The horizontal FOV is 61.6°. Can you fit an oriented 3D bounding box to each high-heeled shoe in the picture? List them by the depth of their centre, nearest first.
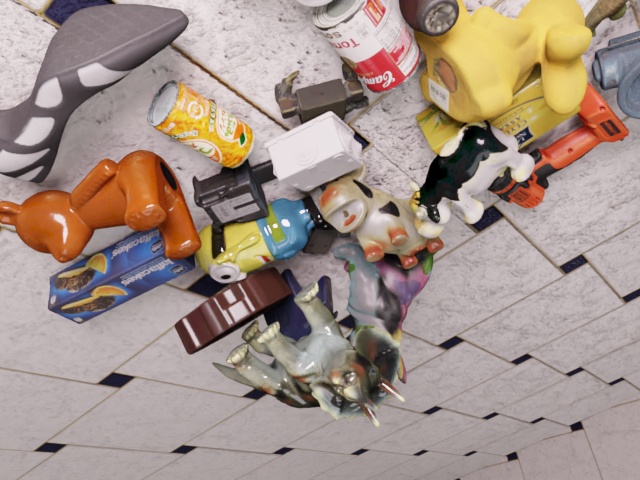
[{"bbox_3d":[-0.224,-0.128,0.519,0.249,0.086,0.145,-15,148,4],"label":"high-heeled shoe"}]

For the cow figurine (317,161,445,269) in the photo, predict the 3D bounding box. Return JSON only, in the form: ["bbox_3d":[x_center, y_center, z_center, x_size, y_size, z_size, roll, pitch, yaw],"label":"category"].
[{"bbox_3d":[0.075,-0.036,0.727,0.195,0.127,0.085,12,136,-47],"label":"cow figurine"}]

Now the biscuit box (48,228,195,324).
[{"bbox_3d":[-0.271,0.044,0.734,0.203,0.059,0.062,-26,143,11],"label":"biscuit box"}]

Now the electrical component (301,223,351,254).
[{"bbox_3d":[-0.002,-0.002,0.813,0.094,0.021,0.063,1,140,-24],"label":"electrical component"}]

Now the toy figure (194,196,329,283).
[{"bbox_3d":[-0.082,-0.005,0.731,0.180,0.089,0.082,-28,139,0],"label":"toy figure"}]

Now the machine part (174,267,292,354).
[{"bbox_3d":[-0.129,0.103,0.801,0.179,0.056,0.179,-31,175,-3],"label":"machine part"}]

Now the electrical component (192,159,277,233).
[{"bbox_3d":[-0.093,-0.062,0.680,0.119,0.048,0.074,-17,144,2],"label":"electrical component"}]

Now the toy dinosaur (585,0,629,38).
[{"bbox_3d":[0.408,-0.339,0.474,0.471,0.105,0.198,-35,143,30],"label":"toy dinosaur"}]

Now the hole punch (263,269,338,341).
[{"bbox_3d":[-0.038,0.120,0.889,0.092,0.116,0.142,17,132,-27],"label":"hole punch"}]

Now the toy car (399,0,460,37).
[{"bbox_3d":[0.099,-0.272,0.448,0.053,0.089,0.202,-11,142,-8],"label":"toy car"}]

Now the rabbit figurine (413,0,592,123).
[{"bbox_3d":[0.204,-0.201,0.552,0.173,0.163,0.121,-30,132,-12],"label":"rabbit figurine"}]

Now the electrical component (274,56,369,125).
[{"bbox_3d":[0.002,-0.160,0.595,0.102,0.045,0.078,-16,172,3],"label":"electrical component"}]

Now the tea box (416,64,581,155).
[{"bbox_3d":[0.218,-0.156,0.663,0.170,0.068,0.098,-35,140,21],"label":"tea box"}]

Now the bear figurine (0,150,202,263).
[{"bbox_3d":[-0.254,-0.020,0.605,0.196,0.132,0.120,-25,150,0],"label":"bear figurine"}]

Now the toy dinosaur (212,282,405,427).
[{"bbox_3d":[-0.024,0.190,0.785,0.131,0.192,0.405,-44,-176,-33],"label":"toy dinosaur"}]

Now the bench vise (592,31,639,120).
[{"bbox_3d":[0.438,-0.178,0.595,0.224,0.240,0.128,-6,149,12],"label":"bench vise"}]

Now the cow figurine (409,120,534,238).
[{"bbox_3d":[0.157,-0.067,0.641,0.098,0.068,0.167,21,129,-31],"label":"cow figurine"}]

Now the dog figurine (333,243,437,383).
[{"bbox_3d":[0.112,0.104,0.825,0.192,0.219,0.108,-19,158,4],"label":"dog figurine"}]
